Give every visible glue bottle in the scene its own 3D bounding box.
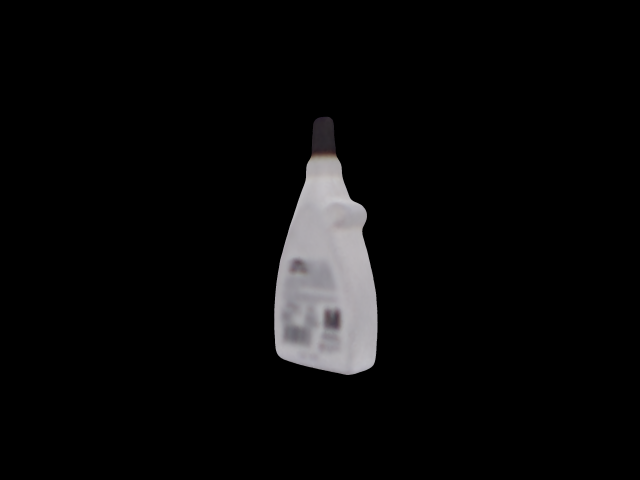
[{"bbox_3d":[0.004,0.001,0.400,0.077,0.173,0.037,4,6,39],"label":"glue bottle"}]
